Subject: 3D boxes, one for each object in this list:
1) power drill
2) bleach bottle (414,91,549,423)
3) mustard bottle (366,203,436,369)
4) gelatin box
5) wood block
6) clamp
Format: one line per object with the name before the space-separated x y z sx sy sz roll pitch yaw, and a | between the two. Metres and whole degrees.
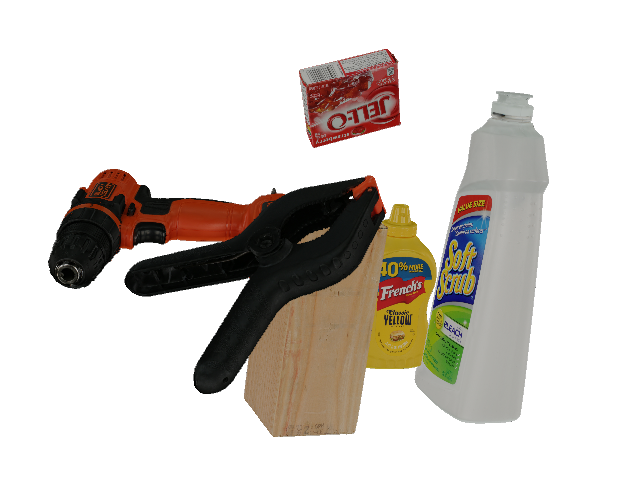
power drill | -0.124 -0.005 0.904 0.187 0.057 0.184 8 26 -1
bleach bottle | 0.131 0.009 0.835 0.068 0.251 0.103 1 14 -18
mustard bottle | 0.086 0.052 1.243 0.096 0.192 0.058 1 14 -12
gelatin box | 0.029 -0.131 0.986 0.089 0.073 0.030 -15 45 -8
wood block | -0.007 0.073 1.019 0.090 0.206 0.091 2 16 -23
clamp | -0.030 0.021 0.655 0.171 0.120 0.039 -28 -40 -3
